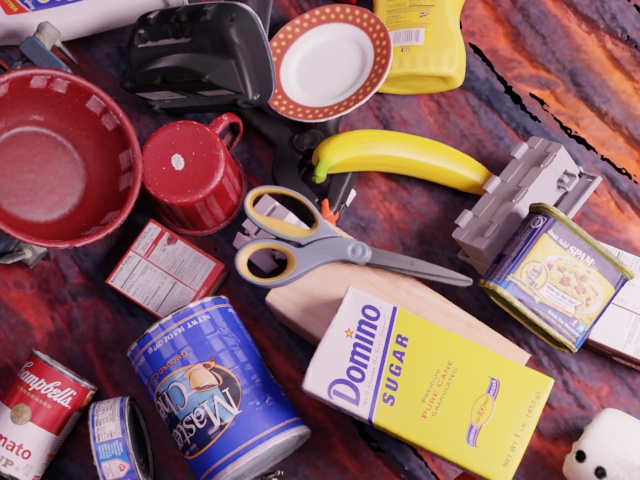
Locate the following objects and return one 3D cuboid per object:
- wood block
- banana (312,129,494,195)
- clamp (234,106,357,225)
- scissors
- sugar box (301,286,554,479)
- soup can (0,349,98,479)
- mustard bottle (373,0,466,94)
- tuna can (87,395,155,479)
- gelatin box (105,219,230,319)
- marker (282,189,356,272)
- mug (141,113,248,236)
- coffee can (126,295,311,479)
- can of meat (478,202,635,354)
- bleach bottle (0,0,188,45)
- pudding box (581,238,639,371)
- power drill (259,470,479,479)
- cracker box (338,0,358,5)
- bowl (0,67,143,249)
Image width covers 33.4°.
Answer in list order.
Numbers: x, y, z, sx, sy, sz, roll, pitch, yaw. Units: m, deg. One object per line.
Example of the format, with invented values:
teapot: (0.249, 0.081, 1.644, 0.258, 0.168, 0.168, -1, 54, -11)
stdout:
wood block: (0.065, 0.082, 0.915, 0.206, 0.091, 0.090, 34, 81, 13)
banana: (0.069, -0.068, 0.954, 0.197, 0.037, 0.070, 1, 53, -28)
clamp: (-0.003, -0.092, 0.991, 0.120, 0.039, 0.171, -26, 65, 2)
scissors: (0.015, 0.024, 0.879, 0.202, 0.016, 0.096, 30, 82, 14)
sugar box: (0.082, 0.114, 0.833, 0.176, 0.048, 0.093, 24, 78, 10)
soup can: (-0.252, 0.156, 0.939, 0.068, 0.068, 0.102, 29, 80, 13)
mustard bottle: (0.094, -0.236, 1.016, 0.096, 0.058, 0.191, -1, 74, 22)
tuna can: (-0.169, 0.177, 0.915, 0.034, 0.086, 0.086, -14, 74, 0)
gelatin box: (-0.140, 0.034, 0.981, 0.089, 0.030, 0.073, 31, 81, 13)
marker: (-0.006, 0.001, 0.981, 0.020, 0.020, 0.121, 31, 80, 13)
mug: (-0.111, -0.068, 0.979, 0.093, 0.081, 0.117, 38, 81, 14)
coffee can: (-0.087, 0.133, 0.910, 0.103, 0.103, 0.140, -32, 74, -4)
can of meat: (0.193, 0.033, 0.881, 0.102, 0.057, 0.084, 38, 85, -8)
bleach bottle: (-0.263, -0.234, 1.052, 0.251, 0.068, 0.102, -19, 73, 3)
pudding box: (0.255, 0.053, 0.931, 0.113, 0.039, 0.090, 23, 78, 10)
power drill: (0.054, 0.251, 0.866, 0.187, 0.057, 0.184, -20, 96, 1)
cracker box: (-0.001, -0.357, 1.054, 0.164, 0.072, 0.213, 21, 77, 12)
bowl: (-0.237, -0.064, 0.918, 0.161, 0.055, 0.162, 9, 70, -28)
